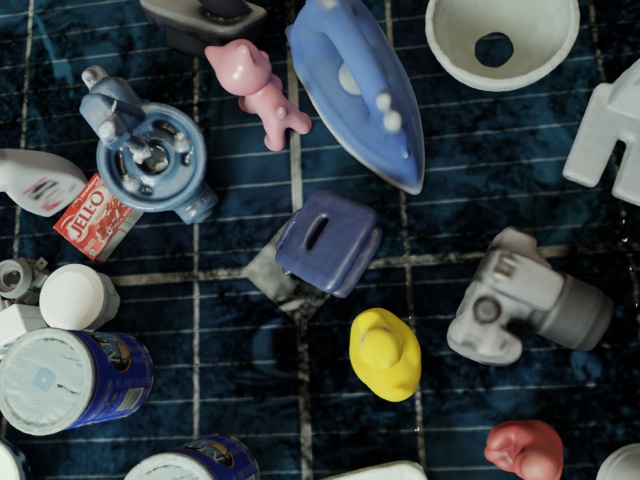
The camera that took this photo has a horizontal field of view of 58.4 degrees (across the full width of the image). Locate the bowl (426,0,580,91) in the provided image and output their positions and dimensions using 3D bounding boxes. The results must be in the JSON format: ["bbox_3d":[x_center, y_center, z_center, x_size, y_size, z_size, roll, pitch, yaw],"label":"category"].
[{"bbox_3d":[0.206,-0.240,0.666,0.167,0.075,0.167,-2,79,8],"label":"bowl"}]

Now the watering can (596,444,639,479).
[{"bbox_3d":[0.319,0.248,0.490,0.100,0.194,0.173,0,79,9],"label":"watering can"}]

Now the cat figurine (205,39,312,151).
[{"bbox_3d":[-0.074,-0.181,0.673,0.067,0.118,0.127,-38,76,0],"label":"cat figurine"}]

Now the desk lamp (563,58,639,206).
[{"bbox_3d":[0.347,-0.163,0.559,0.117,0.214,0.203,22,83,12],"label":"desk lamp"}]

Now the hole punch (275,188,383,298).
[{"bbox_3d":[0.006,0.002,0.638,0.101,0.091,0.109,29,84,13],"label":"hole punch"}]

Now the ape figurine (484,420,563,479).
[{"bbox_3d":[0.209,0.216,0.566,0.076,0.092,0.078,-28,76,2],"label":"ape figurine"}]

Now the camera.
[{"bbox_3d":[0.218,0.072,0.588,0.136,0.101,0.143,26,83,12],"label":"camera"}]

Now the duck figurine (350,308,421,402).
[{"bbox_3d":[0.068,0.121,0.608,0.077,0.086,0.104,-23,76,3],"label":"duck figurine"}]

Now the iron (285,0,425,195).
[{"bbox_3d":[0.050,-0.179,0.642,0.118,0.141,0.258,-29,76,2],"label":"iron"}]

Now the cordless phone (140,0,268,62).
[{"bbox_3d":[-0.152,-0.294,0.672,0.147,0.185,0.094,18,82,12],"label":"cordless phone"}]

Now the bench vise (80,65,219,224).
[{"bbox_3d":[-0.219,-0.115,0.628,0.207,0.220,0.121,33,85,13],"label":"bench vise"}]

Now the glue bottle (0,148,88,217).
[{"bbox_3d":[-0.345,-0.078,0.663,0.078,0.173,0.037,-43,76,-1],"label":"glue bottle"}]
